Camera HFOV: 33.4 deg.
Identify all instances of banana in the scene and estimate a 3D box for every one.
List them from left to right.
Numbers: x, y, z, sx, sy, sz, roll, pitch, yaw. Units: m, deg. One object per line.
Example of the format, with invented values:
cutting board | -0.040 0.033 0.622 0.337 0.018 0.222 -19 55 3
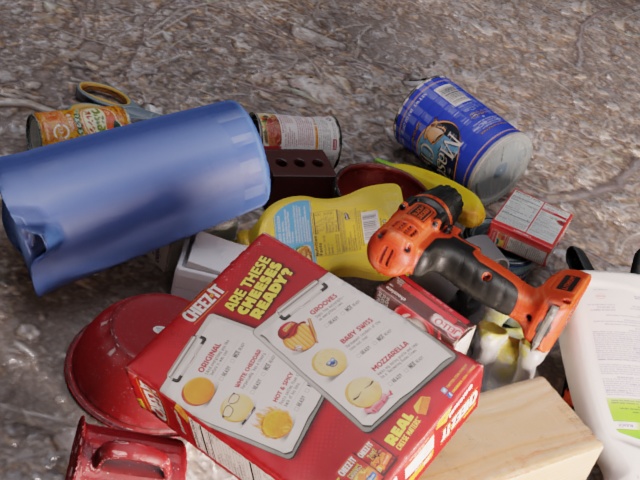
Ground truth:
banana | 0.137 -0.049 1.219 0.069 0.037 0.198 1 19 -33

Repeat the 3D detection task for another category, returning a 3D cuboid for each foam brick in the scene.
foam brick | -0.028 -0.067 1.199 0.078 0.051 0.053 -2 40 -23

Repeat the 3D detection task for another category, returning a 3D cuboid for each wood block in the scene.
wood block | 0.118 0.193 0.882 0.205 0.091 0.090 -10 43 -30

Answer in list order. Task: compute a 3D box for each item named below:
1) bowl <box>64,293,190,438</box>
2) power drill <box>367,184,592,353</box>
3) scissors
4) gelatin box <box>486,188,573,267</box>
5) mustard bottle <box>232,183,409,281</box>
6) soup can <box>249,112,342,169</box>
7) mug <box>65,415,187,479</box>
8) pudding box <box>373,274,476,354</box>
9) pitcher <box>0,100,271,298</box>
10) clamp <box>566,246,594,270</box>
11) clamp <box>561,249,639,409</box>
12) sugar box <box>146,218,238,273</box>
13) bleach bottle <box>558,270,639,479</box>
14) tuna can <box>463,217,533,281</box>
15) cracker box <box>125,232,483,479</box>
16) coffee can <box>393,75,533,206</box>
bowl | -0.141 0.097 0.940 0.162 0.055 0.162 10 37 -8
power drill | 0.150 0.019 0.984 0.188 0.057 0.184 28 29 15
scissors | -0.209 -0.135 1.250 0.202 0.016 0.096 26 39 13
gelatin box | 0.233 -0.014 1.186 0.073 0.030 0.089 25 37 15
mustard bottle | -0.007 0.001 1.082 0.191 0.058 0.096 -7 74 3
soup can | -0.033 -0.114 1.245 0.102 0.069 0.068 -1 40 -22
mug | -0.143 0.177 0.788 0.081 0.117 0.093 12 51 -14
pudding box | 0.086 0.097 0.975 0.090 0.113 0.039 37 50 25
pitcher | -0.178 -0.050 1.006 0.242 0.145 0.149 -19 63 -15
clamp | 0.300 0.076 1.142 0.171 0.039 0.120 35 56 16
clamp | 0.330 0.114 1.071 0.209 0.036 0.165 -37 69 -27
sugar box | -0.175 -0.044 1.119 0.093 0.048 0.176 -22 50 -40
bleach bottle | 0.273 0.151 0.980 0.102 0.068 0.251 3 57 -3
tuna can | 0.198 0.012 1.195 0.086 0.034 0.086 10 37 -8
cracker box | -0.011 0.112 0.806 0.214 0.072 0.164 30 59 25
coffee can | 0.173 -0.122 1.304 0.102 0.103 0.140 -18 48 -37
